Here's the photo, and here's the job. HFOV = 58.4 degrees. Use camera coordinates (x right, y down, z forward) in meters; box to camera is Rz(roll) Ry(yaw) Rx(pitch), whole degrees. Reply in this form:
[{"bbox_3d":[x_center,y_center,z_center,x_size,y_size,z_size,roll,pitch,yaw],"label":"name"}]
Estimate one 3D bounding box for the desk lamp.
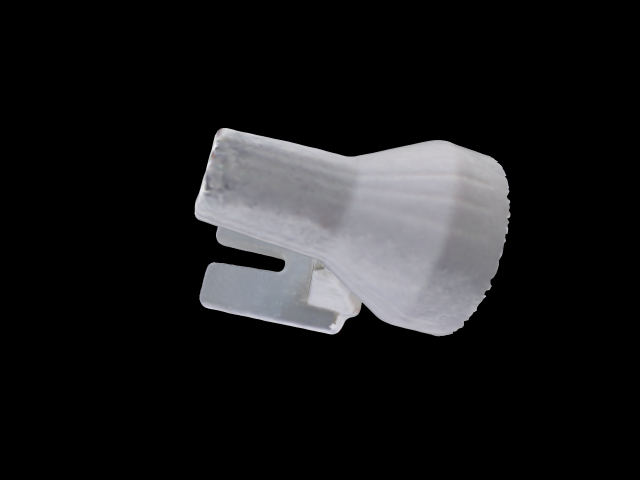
[{"bbox_3d":[0.004,0.001,0.400,0.203,0.213,0.118,10,70,4],"label":"desk lamp"}]
